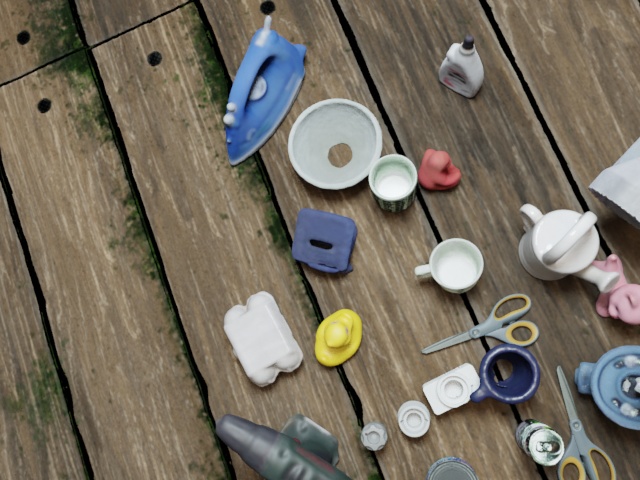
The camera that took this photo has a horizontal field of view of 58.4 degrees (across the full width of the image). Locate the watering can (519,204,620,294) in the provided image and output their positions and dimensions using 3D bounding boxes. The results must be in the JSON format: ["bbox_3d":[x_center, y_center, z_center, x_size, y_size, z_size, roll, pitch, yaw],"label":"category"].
[{"bbox_3d":[0.384,0.008,0.890,0.172,0.194,0.101,25,85,12],"label":"watering can"}]

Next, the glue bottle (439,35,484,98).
[{"bbox_3d":[0.243,-0.301,0.971,0.078,0.173,0.037,30,86,12],"label":"glue bottle"}]

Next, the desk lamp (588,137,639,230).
[{"bbox_3d":[0.504,-0.098,0.879,0.118,0.214,0.203,42,89,13],"label":"desk lamp"}]

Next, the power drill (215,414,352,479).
[{"bbox_3d":[-0.041,0.334,0.893,0.229,0.208,0.076,30,86,12],"label":"power drill"}]

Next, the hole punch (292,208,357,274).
[{"bbox_3d":[0.009,0.004,0.999,0.108,0.091,0.101,13,83,10],"label":"hole punch"}]

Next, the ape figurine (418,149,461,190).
[{"bbox_3d":[0.205,-0.126,0.990,0.076,0.092,0.078,-25,78,4],"label":"ape figurine"}]

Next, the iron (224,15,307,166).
[{"bbox_3d":[-0.123,-0.269,1.037,0.118,0.141,0.258,22,85,12],"label":"iron"}]

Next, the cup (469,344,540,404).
[{"bbox_3d":[0.288,0.221,0.921,0.118,0.095,0.091,-37,77,1],"label":"cup"}]

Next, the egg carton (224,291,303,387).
[{"bbox_3d":[-0.101,0.173,0.999,0.107,0.069,0.150,-31,78,3],"label":"egg carton"}]

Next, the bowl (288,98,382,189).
[{"bbox_3d":[0.030,-0.164,1.031,0.167,0.075,0.167,-1,81,8],"label":"bowl"}]

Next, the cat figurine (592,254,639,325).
[{"bbox_3d":[0.479,0.081,0.903,0.067,0.118,0.128,-19,79,5],"label":"cat figurine"}]

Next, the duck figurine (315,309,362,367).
[{"bbox_3d":[0.028,0.166,0.973,0.077,0.086,0.104,30,86,12],"label":"duck figurine"}]

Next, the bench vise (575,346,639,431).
[{"bbox_3d":[0.500,0.209,0.827,0.207,0.220,0.121,-11,79,7],"label":"bench vise"}]
